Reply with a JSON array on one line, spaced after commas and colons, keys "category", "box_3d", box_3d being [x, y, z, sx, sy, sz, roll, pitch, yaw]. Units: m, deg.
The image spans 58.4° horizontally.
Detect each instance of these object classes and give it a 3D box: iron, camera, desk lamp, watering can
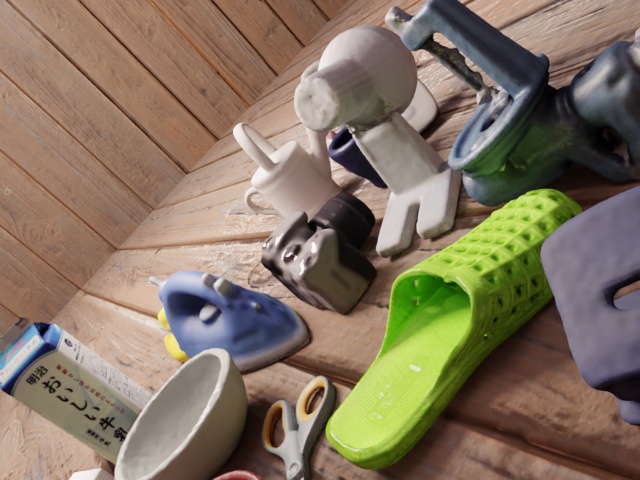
[{"category": "iron", "box_3d": [-0.129, 0.085, 0.731, 0.257, 0.142, 0.119, -14, 36, 54]}, {"category": "camera", "box_3d": [0.006, 0.002, 0.691, 0.137, 0.101, 0.142, -50, 21, -14]}, {"category": "desk lamp", "box_3d": [0.067, -0.127, 0.660, 0.117, 0.214, 0.203, -30, 25, 35]}, {"category": "watering can", "box_3d": [-0.055, -0.116, 0.903, 0.173, 0.194, 0.100, -46, 20, -5]}]

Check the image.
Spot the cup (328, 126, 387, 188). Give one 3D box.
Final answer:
[{"category": "cup", "box_3d": [0.068, -0.123, 0.823, 0.092, 0.095, 0.117, -48, 20, -8]}]

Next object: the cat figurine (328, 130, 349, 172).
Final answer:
[{"category": "cat figurine", "box_3d": [0.050, -0.199, 0.972, 0.067, 0.118, 0.128, -22, 30, 46]}]

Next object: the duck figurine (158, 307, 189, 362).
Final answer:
[{"category": "duck figurine", "box_3d": [-0.210, 0.133, 0.875, 0.104, 0.086, 0.077, -33, 24, 29]}]

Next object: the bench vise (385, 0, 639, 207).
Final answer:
[{"category": "bench vise", "box_3d": [0.169, -0.138, 0.476, 0.207, 0.220, 0.121, -30, 25, 35]}]

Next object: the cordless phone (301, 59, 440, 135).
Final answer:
[{"category": "cordless phone", "box_3d": [0.073, -0.212, 0.854, 0.147, 0.185, 0.094, -41, 21, 10]}]

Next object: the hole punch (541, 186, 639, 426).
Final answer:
[{"category": "hole punch", "box_3d": [0.186, 0.030, 0.305, 0.108, 0.091, 0.101, -31, 24, 32]}]

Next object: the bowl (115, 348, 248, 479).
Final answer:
[{"category": "bowl", "box_3d": [-0.131, 0.202, 0.606, 0.167, 0.075, 0.167, -38, 21, 18]}]
